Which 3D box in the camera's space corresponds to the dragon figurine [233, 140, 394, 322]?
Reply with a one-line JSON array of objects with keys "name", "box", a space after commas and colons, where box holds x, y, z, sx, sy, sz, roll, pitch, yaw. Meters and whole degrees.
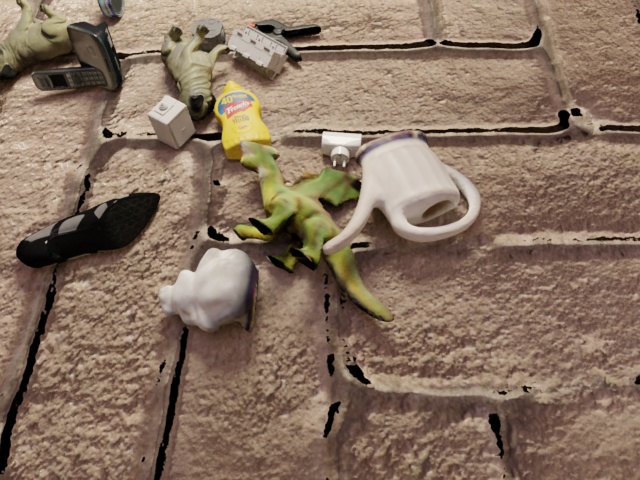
[{"name": "dragon figurine", "box": [0.003, -0.047, 0.926, 0.412, 0.119, 0.247, 34, 58, 10]}]

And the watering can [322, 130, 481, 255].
[{"name": "watering can", "box": [0.130, -0.089, 0.918, 0.349, 0.101, 0.228, -11, 60, -25]}]

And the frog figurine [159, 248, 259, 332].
[{"name": "frog figurine", "box": [-0.182, 0.079, 0.842, 0.159, 0.121, 0.139, 6, 80, -8]}]
